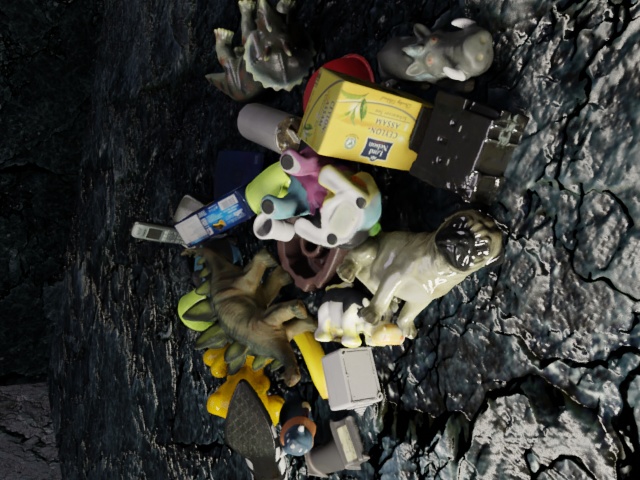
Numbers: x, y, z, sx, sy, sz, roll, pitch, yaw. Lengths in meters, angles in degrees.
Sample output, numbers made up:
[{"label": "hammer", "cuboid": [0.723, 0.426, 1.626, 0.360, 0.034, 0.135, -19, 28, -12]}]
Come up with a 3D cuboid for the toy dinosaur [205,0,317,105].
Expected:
[{"label": "toy dinosaur", "cuboid": [-0.135, -0.345, 1.073, 0.405, 0.131, 0.192, -27, 65, 58]}]

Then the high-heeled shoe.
[{"label": "high-heeled shoe", "cuboid": [-0.098, 0.337, 0.926, 0.145, 0.086, 0.248, -43, -51, -78]}]

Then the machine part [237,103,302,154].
[{"label": "machine part", "cuboid": [-0.090, -0.211, 1.022, 0.243, 0.079, 0.079, 32, 113, 50]}]

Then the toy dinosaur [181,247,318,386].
[{"label": "toy dinosaur", "cuboid": [-0.143, 0.107, 0.954, 0.198, 0.104, 0.472, -36, 38, -3]}]

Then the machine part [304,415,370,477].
[{"label": "machine part", "cuboid": [0.024, 0.332, 0.846, 0.139, 0.039, 0.084, -50, 57, 38]}]

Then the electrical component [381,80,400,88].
[{"label": "electrical component", "cuboid": [0.095, -0.203, 0.804, 0.094, 0.021, 0.063, -37, 57, 48]}]

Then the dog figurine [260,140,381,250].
[{"label": "dog figurine", "cuboid": [0.027, -0.084, 0.772, 0.192, 0.219, 0.108, 29, 119, 16]}]

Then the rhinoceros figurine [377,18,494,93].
[{"label": "rhinoceros figurine", "cuboid": [0.143, -0.229, 0.663, 0.190, 0.112, 0.073, 31, 110, 60]}]

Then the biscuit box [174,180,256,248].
[{"label": "biscuit box", "cuboid": [-0.200, -0.049, 1.066, 0.203, 0.063, 0.059, -22, 104, 37]}]

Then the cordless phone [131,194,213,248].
[{"label": "cordless phone", "cuboid": [-0.345, -0.048, 1.277, 0.146, 0.184, 0.089, -56, 41, 36]}]

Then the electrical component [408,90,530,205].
[{"label": "electrical component", "cuboid": [0.170, -0.117, 0.660, 0.134, 0.058, 0.114, 38, 115, 49]}]

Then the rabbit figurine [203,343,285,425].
[{"label": "rabbit figurine", "cuboid": [-0.139, 0.245, 1.010, 0.122, 0.162, 0.173, 13, 80, 67]}]

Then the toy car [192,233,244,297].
[{"label": "toy car", "cuboid": [-0.221, 0.067, 1.166, 0.102, 0.109, 0.162, 96, 162, -49]}]

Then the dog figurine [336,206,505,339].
[{"label": "dog figurine", "cuboid": [0.129, 0.009, 0.690, 0.190, 0.121, 0.172, -48, 52, 23]}]

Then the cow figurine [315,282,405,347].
[{"label": "cow figurine", "cuboid": [0.062, 0.109, 0.789, 0.167, 0.068, 0.098, -10, 73, 53]}]

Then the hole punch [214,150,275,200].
[{"label": "hole punch", "cuboid": [-0.154, -0.126, 1.099, 0.116, 0.092, 0.142, 8, 90, 51]}]

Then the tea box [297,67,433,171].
[{"label": "tea box", "cuboid": [0.067, -0.155, 0.711, 0.068, 0.169, 0.098, 47, 125, 46]}]

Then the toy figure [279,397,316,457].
[{"label": "toy figure", "cuboid": [-0.036, 0.304, 0.872, 0.154, 0.058, 0.064, -129, 50, -80]}]

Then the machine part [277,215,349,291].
[{"label": "machine part", "cuboid": [-0.002, -0.003, 0.896, 0.179, 0.056, 0.179, -7, 81, 53]}]
